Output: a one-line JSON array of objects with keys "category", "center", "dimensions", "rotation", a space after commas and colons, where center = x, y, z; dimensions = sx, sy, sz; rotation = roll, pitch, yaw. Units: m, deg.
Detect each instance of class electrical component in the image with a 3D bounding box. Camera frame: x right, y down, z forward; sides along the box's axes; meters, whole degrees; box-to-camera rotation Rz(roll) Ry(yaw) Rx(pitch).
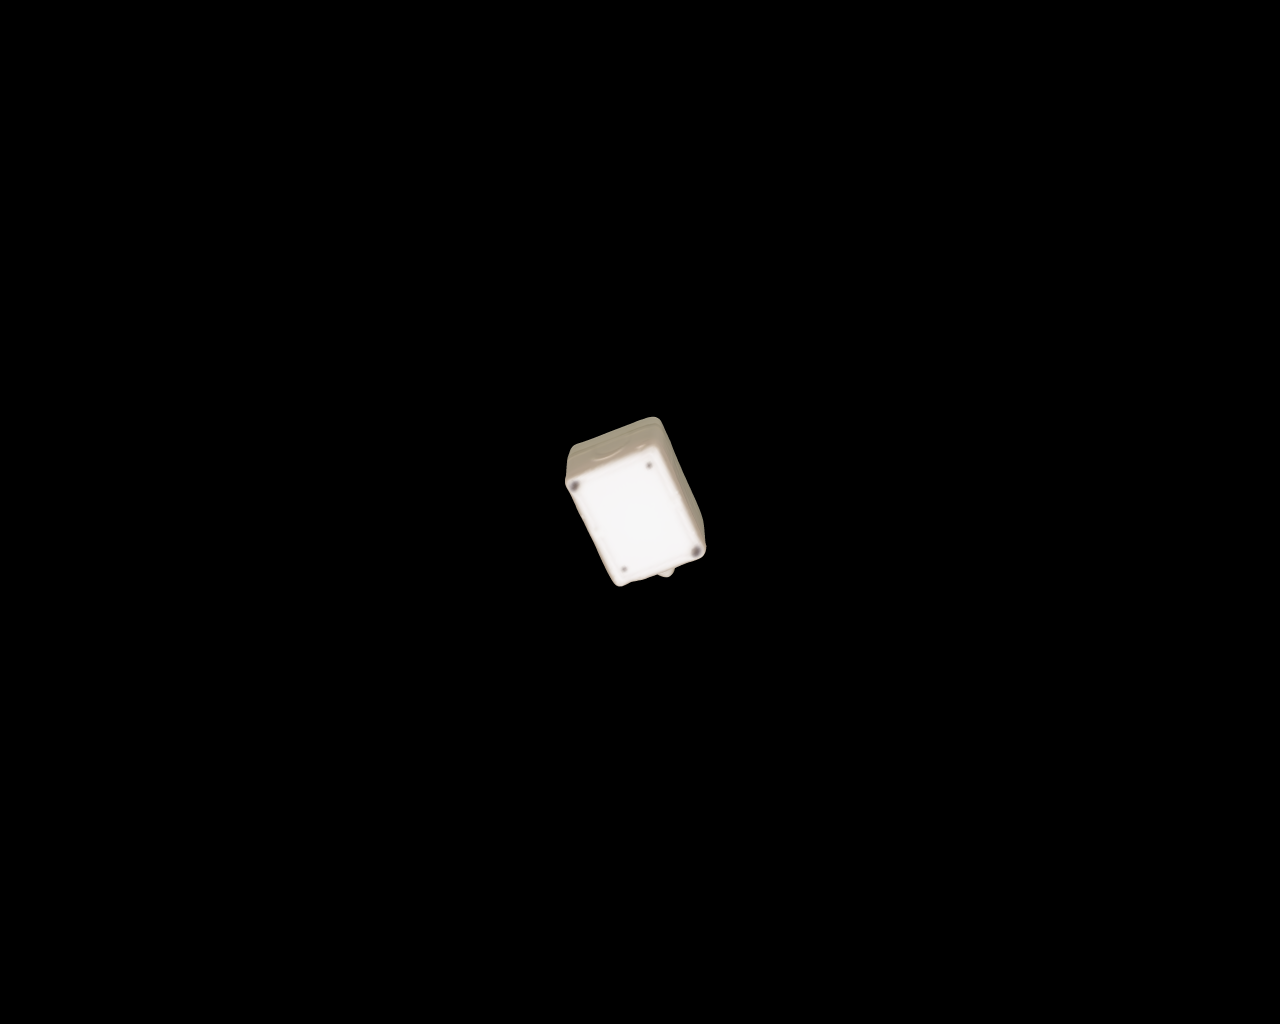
[{"category": "electrical component", "center": [0.001, -0.003, 0.650], "dimensions": [0.062, 0.096, 0.061], "rotation": [-20, 24, 9]}]
